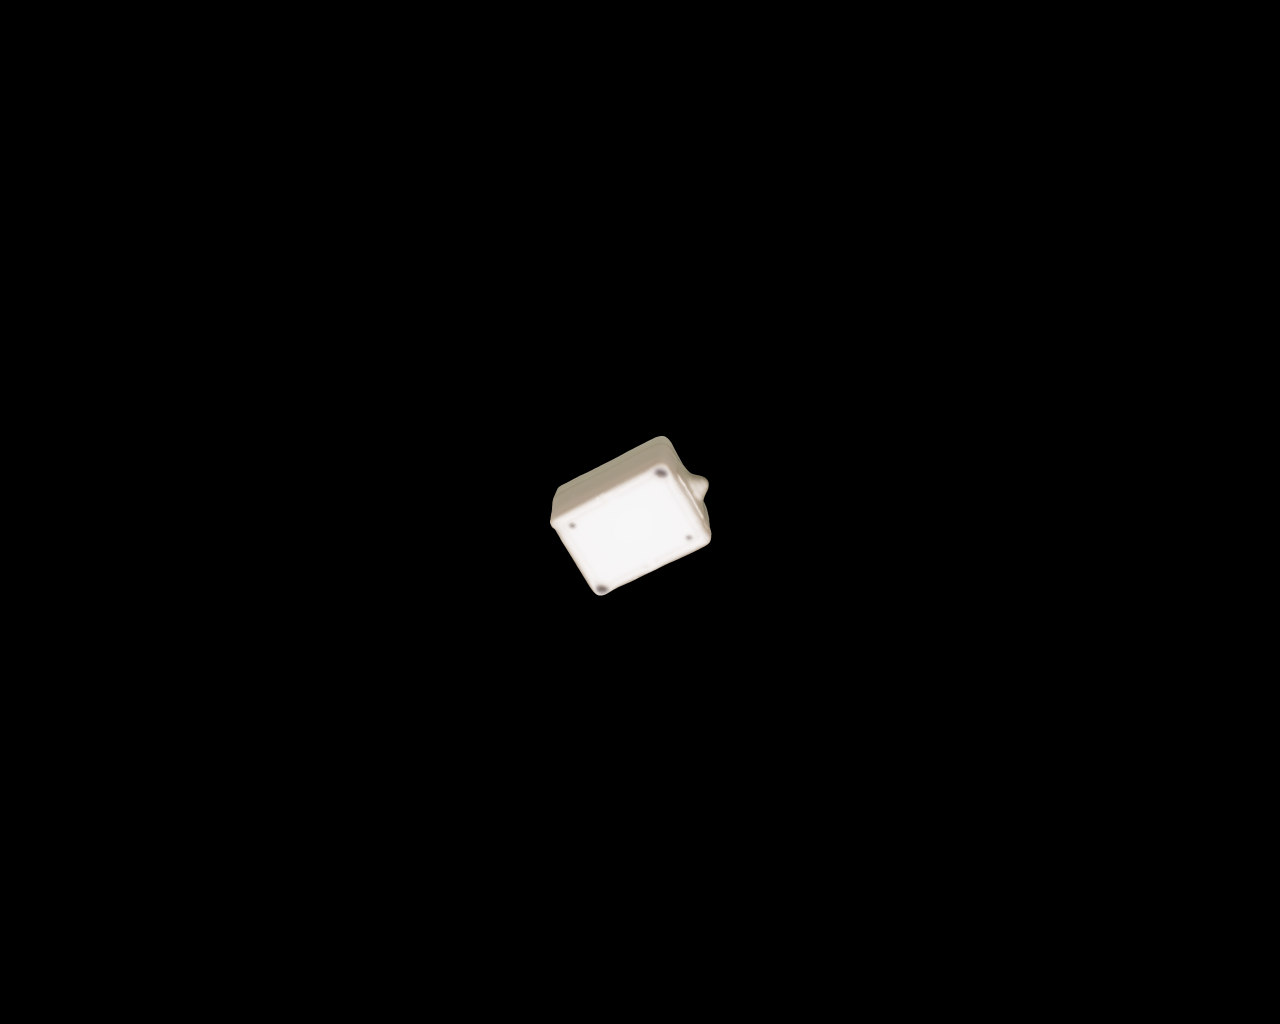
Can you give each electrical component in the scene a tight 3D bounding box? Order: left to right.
[{"bbox_3d":[0.001,-0.003,0.650,0.096,0.061,0.061,-26,21,11],"label":"electrical component"}]
